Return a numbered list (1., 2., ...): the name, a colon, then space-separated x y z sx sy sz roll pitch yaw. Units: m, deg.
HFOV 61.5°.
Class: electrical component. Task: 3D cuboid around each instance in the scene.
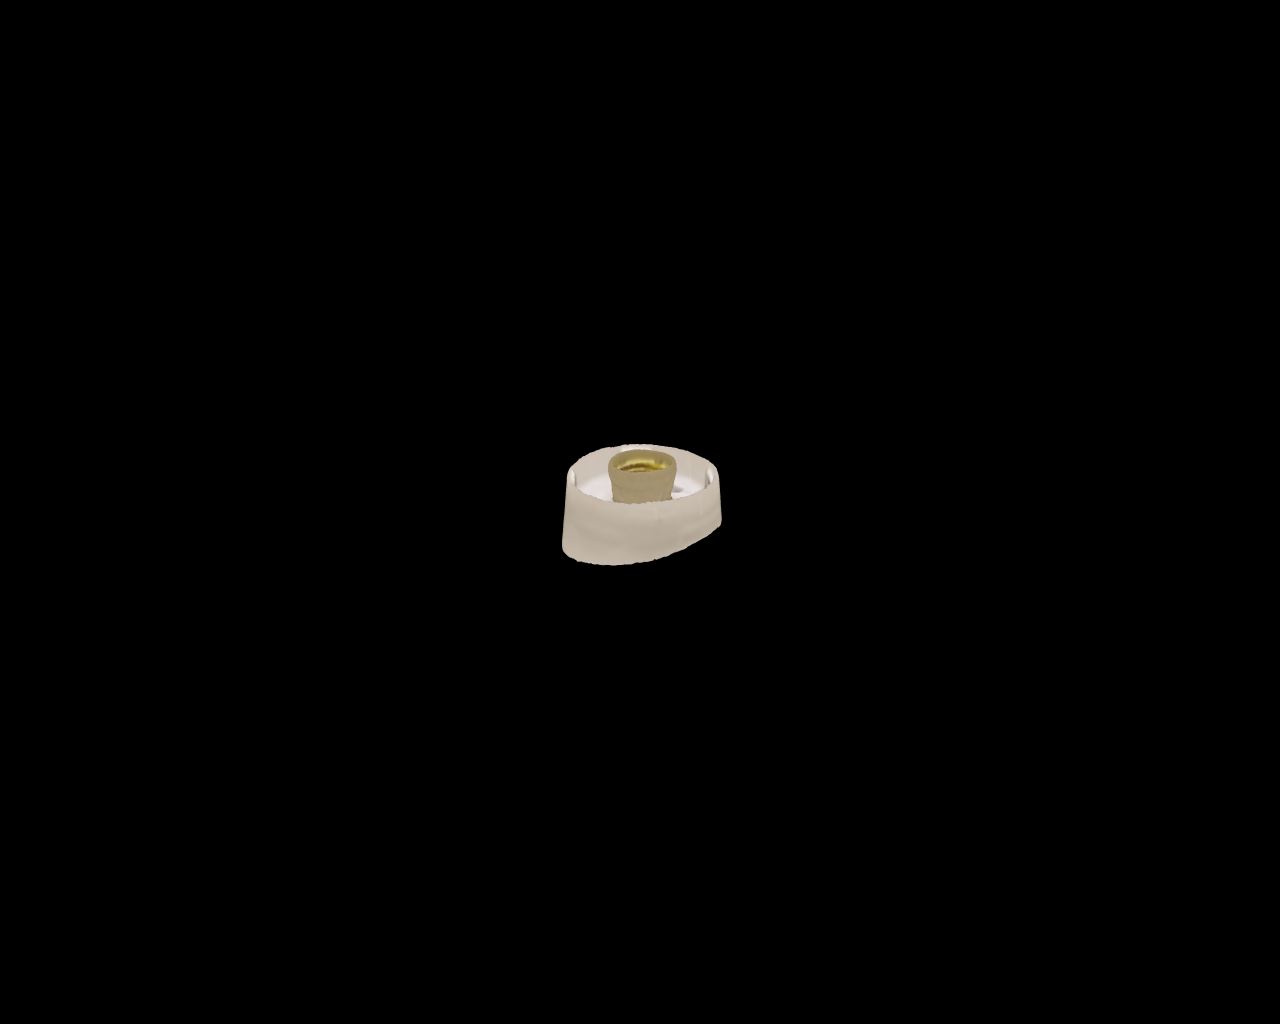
1. electrical component: 0.001 -0.003 0.650 0.099 0.064 0.099 0 26 0
